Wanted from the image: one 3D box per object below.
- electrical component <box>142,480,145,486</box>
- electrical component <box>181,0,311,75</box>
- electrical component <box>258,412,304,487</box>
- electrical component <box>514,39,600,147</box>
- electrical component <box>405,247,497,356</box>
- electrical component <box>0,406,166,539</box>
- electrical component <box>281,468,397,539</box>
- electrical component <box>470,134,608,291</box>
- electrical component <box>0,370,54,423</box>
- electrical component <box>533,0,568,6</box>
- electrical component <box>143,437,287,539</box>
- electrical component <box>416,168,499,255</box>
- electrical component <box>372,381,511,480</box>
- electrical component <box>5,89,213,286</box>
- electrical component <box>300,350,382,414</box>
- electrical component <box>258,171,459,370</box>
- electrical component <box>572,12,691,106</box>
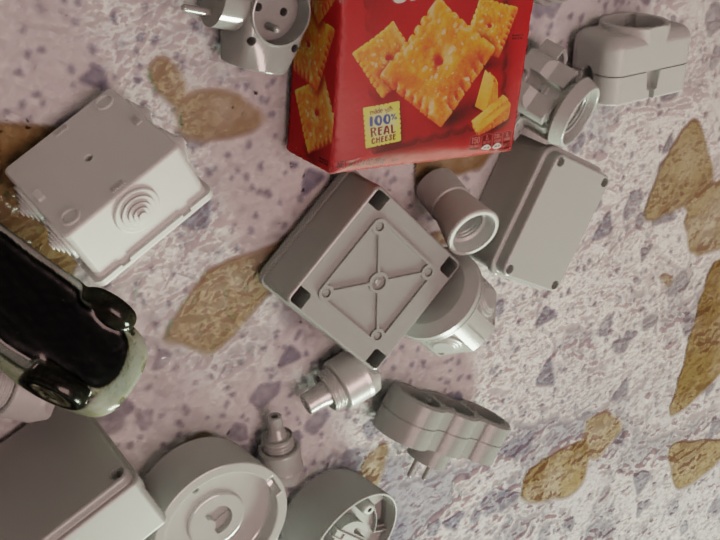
[{"bbox_3d":[-0.172,0.163,0.762,0.043,0.062,0.043,-16,121,-29],"label":"electrical component"},{"bbox_3d":[-0.075,-0.168,0.679,0.079,0.044,0.077,1,111,-36],"label":"electrical component"},{"bbox_3d":[-0.064,0.140,0.847,0.035,0.035,0.061,-20,121,-27],"label":"electrical component"},{"bbox_3d":[0.148,-0.132,0.836,0.078,0.057,0.058,-54,159,-3],"label":"electrical component"},{"bbox_3d":[0.067,0.026,0.856,0.080,0.080,0.051,-52,137,-3],"label":"electrical component"},{"bbox_3d":[-0.201,0.154,0.706,0.109,0.109,0.056,-37,132,-15],"label":"electrical component"},{"bbox_3d":[-0.016,0.218,0.900,0.099,0.064,0.099,-16,120,-29],"label":"electrical component"},{"bbox_3d":[0.144,-0.047,0.888,0.078,0.057,0.113,17,101,-40],"label":"electrical component"},{"bbox_3d":[-0.227,0.073,0.690,0.062,0.043,0.043,20,100,-40],"label":"electrical component"},{"bbox_3d":[0.144,-0.217,0.800,0.048,0.062,0.048,-16,121,-29],"label":"electrical component"},{"bbox_3d":[-0.117,0.177,0.810,0.108,0.060,0.108,-16,120,-29],"label":"electrical component"},{"bbox_3d":[0.072,-0.048,0.830,0.044,0.065,0.044,-19,139,-18],"label":"electrical component"},{"bbox_3d":[0.065,0.148,0.931,0.138,0.052,0.073,20,99,-41],"label":"electrical component"},{"bbox_3d":[-0.153,-0.053,0.646,0.100,0.100,0.048,-41,143,-12],"label":"electrical component"},{"bbox_3d":[-0.017,0.091,0.850,0.062,0.043,0.043,-30,126,-19],"label":"electrical component"},{"bbox_3d":[0.000,0.000,0.803,0.108,0.056,0.109,-51,126,-4],"label":"electrical component"},{"bbox_3d":[0.222,-0.175,0.883,0.095,0.054,0.059,-16,121,-29],"label":"electrical component"}]
